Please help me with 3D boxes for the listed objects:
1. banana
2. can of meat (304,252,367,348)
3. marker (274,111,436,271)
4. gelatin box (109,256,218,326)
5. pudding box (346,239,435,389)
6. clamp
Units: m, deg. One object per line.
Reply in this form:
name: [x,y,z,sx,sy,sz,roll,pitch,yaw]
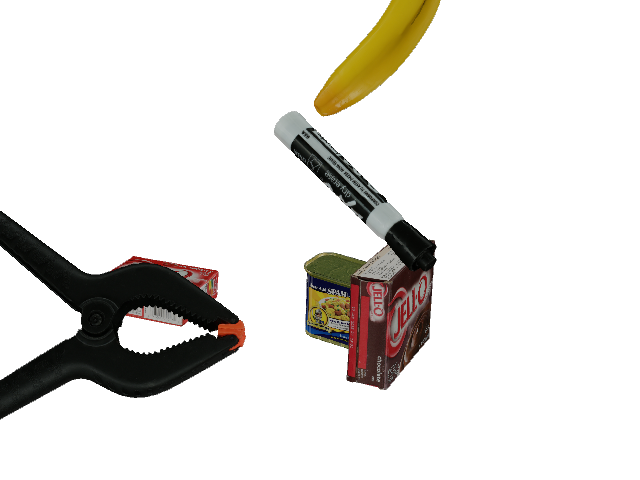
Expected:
banana: [0.057,-0.173,0.860,0.070,0.197,0.037,-13,-50,42]
can of meat: [0.032,0.070,1.178,0.102,0.084,0.057,16,28,27]
marker: [0.019,-0.027,0.583,0.121,0.020,0.020,46,22,23]
gelatin box: [-0.145,0.043,0.946,0.089,0.030,0.073,10,20,18]
pudding box: [0.057,0.054,0.852,0.039,0.090,0.113,9,20,19]
clamp: [-0.158,0.050,0.741,0.210,0.164,0.036,-3,-18,-3]
